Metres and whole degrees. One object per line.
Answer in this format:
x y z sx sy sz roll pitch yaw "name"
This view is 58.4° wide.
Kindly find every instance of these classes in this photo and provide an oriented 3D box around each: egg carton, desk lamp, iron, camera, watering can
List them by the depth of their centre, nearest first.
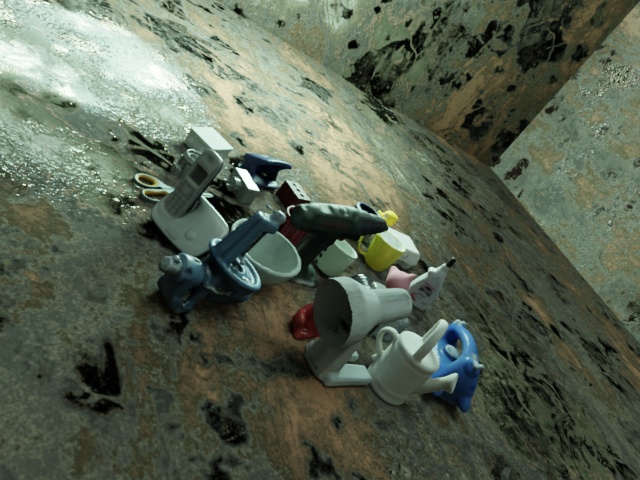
0.060 0.163 1.050 0.204 0.213 0.117 12 35 -44 "desk lamp"
0.194 0.235 1.133 0.173 0.194 0.101 34 25 -10 "watering can"
0.301 0.256 1.304 0.119 0.141 0.258 32 26 -14 "iron"
0.123 0.141 1.306 0.144 0.100 0.136 24 29 -28 "camera"
0.219 0.024 1.668 0.151 0.069 0.107 22 30 -32 "egg carton"

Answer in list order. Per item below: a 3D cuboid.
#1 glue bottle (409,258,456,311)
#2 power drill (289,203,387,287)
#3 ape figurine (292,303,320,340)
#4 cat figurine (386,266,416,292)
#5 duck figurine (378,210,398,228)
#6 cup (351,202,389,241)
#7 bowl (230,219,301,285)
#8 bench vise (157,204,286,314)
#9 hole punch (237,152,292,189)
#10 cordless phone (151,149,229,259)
0.297 0.108 1.509 0.078 0.173 0.037 34 25 -8 "glue bottle"
0.012 0.004 1.258 0.230 0.208 0.075 16 33 -39 "power drill"
-0.008 0.150 1.125 0.078 0.092 0.076 33 25 -12 "ape figurine"
0.188 0.128 1.395 0.067 0.117 0.127 29 27 -20 "cat figurine"
0.202 -0.047 1.745 0.104 0.086 0.077 36 25 -5 "duck figurine"
0.125 -0.038 1.617 0.118 0.095 0.091 33 25 -11 "cup"
-0.125 0.038 1.176 0.168 0.074 0.167 31 26 -17 "bowl"
-0.156 0.037 0.966 0.121 0.219 0.208 45 26 14 "bench vise"
-0.147 -0.200 1.527 0.109 0.091 0.101 3 42 -51 "hole punch"
-0.224 -0.067 1.090 0.147 0.185 0.094 44 26 13 "cordless phone"
